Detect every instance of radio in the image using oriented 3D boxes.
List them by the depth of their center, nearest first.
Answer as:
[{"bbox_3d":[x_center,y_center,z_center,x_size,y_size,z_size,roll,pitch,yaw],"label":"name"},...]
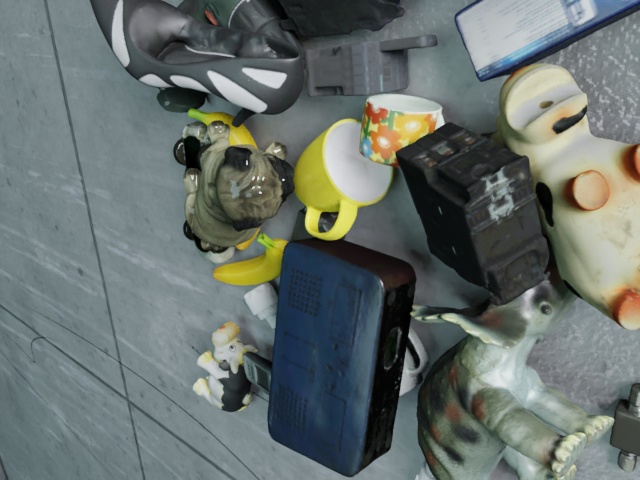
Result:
[{"bbox_3d":[0.019,0.119,0.569,0.131,0.073,0.229,15,106,36],"label":"radio"}]

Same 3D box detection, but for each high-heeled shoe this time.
[{"bbox_3d":[-0.129,-0.209,0.534,0.248,0.086,0.145,40,147,-11],"label":"high-heeled shoe"}]

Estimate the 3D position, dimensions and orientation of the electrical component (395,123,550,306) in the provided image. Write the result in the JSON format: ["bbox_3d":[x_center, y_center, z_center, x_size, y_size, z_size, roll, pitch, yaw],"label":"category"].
[{"bbox_3d":[0.117,-0.027,0.438,0.114,0.058,0.134,66,173,-29],"label":"electrical component"}]

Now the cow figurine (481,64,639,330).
[{"bbox_3d":[0.193,-0.041,0.406,0.194,0.085,0.127,61,179,-11],"label":"cow figurine"}]

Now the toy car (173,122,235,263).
[{"bbox_3d":[-0.158,-0.064,0.753,0.074,0.056,0.201,21,121,42],"label":"toy car"}]

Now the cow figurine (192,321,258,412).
[{"bbox_3d":[-0.142,0.208,0.855,0.098,0.068,0.167,35,133,18],"label":"cow figurine"}]

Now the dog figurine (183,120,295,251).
[{"bbox_3d":[-0.098,-0.034,0.587,0.191,0.121,0.172,-106,26,-65],"label":"dog figurine"}]

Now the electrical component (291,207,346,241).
[{"bbox_3d":[-0.002,-0.001,0.647,0.078,0.045,0.102,39,131,20],"label":"electrical component"}]

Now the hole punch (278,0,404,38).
[{"bbox_3d":[0.015,-0.258,0.497,0.142,0.092,0.115,8,144,37],"label":"hole punch"}]

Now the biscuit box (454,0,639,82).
[{"bbox_3d":[0.199,-0.181,0.370,0.203,0.063,0.059,-19,95,45],"label":"biscuit box"}]

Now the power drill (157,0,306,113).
[{"bbox_3d":[-0.132,-0.237,0.632,0.207,0.086,0.232,-35,85,50],"label":"power drill"}]

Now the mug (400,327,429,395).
[{"bbox_3d":[0.067,0.128,0.623,0.109,0.081,0.107,-39,75,46],"label":"mug"}]

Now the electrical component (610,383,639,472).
[{"bbox_3d":[0.296,0.173,0.476,0.063,0.021,0.093,15,118,36],"label":"electrical component"}]

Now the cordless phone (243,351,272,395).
[{"bbox_3d":[-0.046,0.165,0.741,0.184,0.089,0.146,14,118,42],"label":"cordless phone"}]

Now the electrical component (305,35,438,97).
[{"bbox_3d":[0.052,-0.162,0.505,0.119,0.075,0.047,10,114,36],"label":"electrical component"}]

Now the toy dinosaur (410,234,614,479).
[{"bbox_3d":[0.160,0.181,0.544,0.192,0.131,0.404,42,137,36],"label":"toy dinosaur"}]
